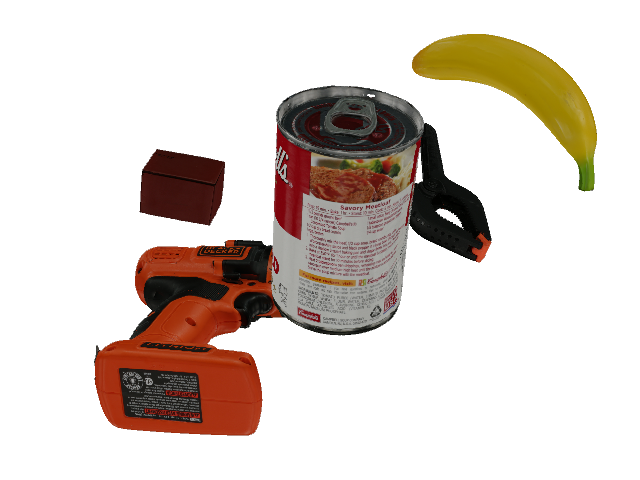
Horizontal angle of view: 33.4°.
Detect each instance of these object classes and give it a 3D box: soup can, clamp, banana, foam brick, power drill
[{"bbox_3d":[0.011,-0.014,0.513,0.068,0.102,0.068,2,33,-2],"label":"soup can"},{"bbox_3d":[0.114,-0.052,1.231,0.164,0.036,0.210,-15,52,-27],"label":"clamp"},{"bbox_3d":[0.141,-0.115,0.802,0.037,0.070,0.198,2,32,-44],"label":"banana"},{"bbox_3d":[-0.143,-0.056,1.109,0.078,0.051,0.053,11,31,5],"label":"foam brick"},{"bbox_3d":[-0.055,0.057,0.712,0.184,0.057,0.187,0,22,11],"label":"power drill"}]
